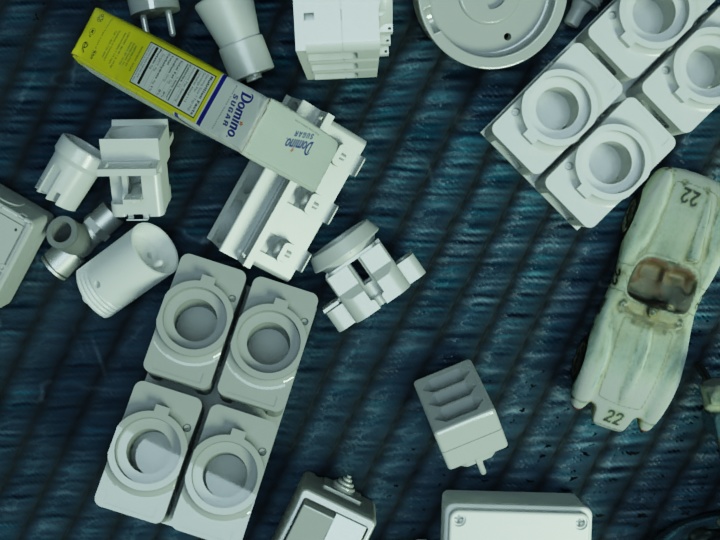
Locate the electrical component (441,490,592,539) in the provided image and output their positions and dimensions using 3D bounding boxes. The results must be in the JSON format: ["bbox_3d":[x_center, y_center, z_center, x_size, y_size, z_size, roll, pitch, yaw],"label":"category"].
[{"bbox_3d":[0.115,0.225,0.812,0.109,0.056,0.108,2,93,-1],"label":"electrical component"}]

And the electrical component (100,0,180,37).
[{"bbox_3d":[-0.154,-0.209,0.791,0.077,0.043,0.079,-11,94,0],"label":"electrical component"}]

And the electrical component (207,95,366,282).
[{"bbox_3d":[-0.052,-0.058,0.789,0.063,0.079,0.121,28,93,-24],"label":"electrical component"}]

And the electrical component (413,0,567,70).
[{"bbox_3d":[0.090,-0.202,0.781,0.108,0.060,0.108,-2,104,-7],"label":"electrical component"}]

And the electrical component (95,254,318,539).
[{"bbox_3d":[-0.107,0.093,0.775,0.105,0.060,0.186,18,76,-2],"label":"electrical component"}]

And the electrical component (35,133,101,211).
[{"bbox_3d":[-0.215,-0.072,0.801,0.040,0.040,0.046,33,97,-2],"label":"electrical component"}]

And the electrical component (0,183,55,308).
[{"bbox_3d":[-0.279,-0.013,0.796,0.062,0.061,0.096,30,100,-2],"label":"electrical component"}]

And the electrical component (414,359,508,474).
[{"bbox_3d":[0.080,0.120,0.806,0.047,0.065,0.076,-22,122,1],"label":"electrical component"}]

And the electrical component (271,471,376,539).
[{"bbox_3d":[-0.029,0.199,0.807,0.062,0.061,0.096,26,93,-2],"label":"electrical component"}]

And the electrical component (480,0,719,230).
[{"bbox_3d":[0.195,-0.131,0.790,0.105,0.060,0.186,45,92,-3],"label":"electrical component"}]

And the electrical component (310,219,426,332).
[{"bbox_3d":[0.000,0.000,0.798,0.078,0.058,0.057,-35,96,2],"label":"electrical component"}]

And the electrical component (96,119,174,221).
[{"bbox_3d":[-0.162,-0.073,0.787,0.042,0.081,0.063,0,116,0],"label":"electrical component"}]

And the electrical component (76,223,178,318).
[{"bbox_3d":[-0.178,0.003,0.798,0.081,0.043,0.043,-32,94,30],"label":"electrical component"}]

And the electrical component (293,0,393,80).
[{"bbox_3d":[-0.011,-0.185,0.740,0.062,0.150,0.089,-3,93,0],"label":"electrical component"}]

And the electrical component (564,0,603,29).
[{"bbox_3d":[0.171,-0.209,0.798,0.035,0.035,0.061,28,96,-2],"label":"electrical component"}]

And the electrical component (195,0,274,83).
[{"bbox_3d":[-0.090,-0.171,0.796,0.044,0.044,0.065,-21,98,1],"label":"electrical component"}]
